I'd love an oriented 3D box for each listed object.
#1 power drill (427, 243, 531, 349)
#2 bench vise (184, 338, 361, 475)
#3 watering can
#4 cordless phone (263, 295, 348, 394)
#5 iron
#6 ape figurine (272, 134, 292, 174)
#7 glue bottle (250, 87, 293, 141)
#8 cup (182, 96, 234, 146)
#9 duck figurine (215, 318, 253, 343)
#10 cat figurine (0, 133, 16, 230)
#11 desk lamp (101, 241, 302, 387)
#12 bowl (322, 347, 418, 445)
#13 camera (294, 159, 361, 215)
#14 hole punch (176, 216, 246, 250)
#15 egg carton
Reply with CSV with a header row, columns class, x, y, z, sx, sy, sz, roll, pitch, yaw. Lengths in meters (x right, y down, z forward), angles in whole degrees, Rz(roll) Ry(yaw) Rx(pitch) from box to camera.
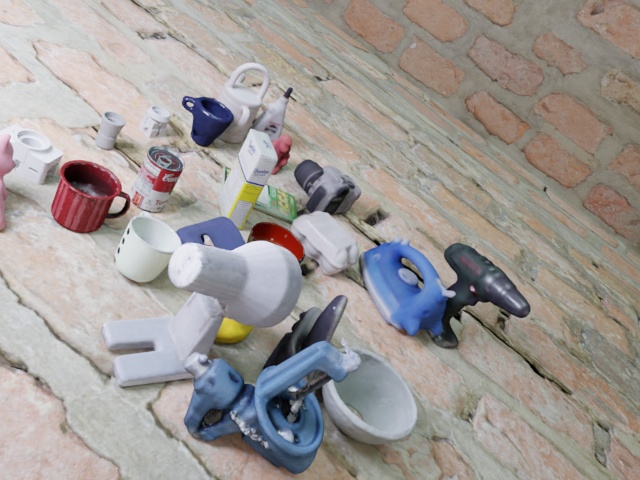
class,x,y,z,sx,sy,sz,roll,pitch,yaw
power drill,0.308,0.127,1.195,0.076,0.208,0.229,10,38,-37
bench vise,-0.061,0.193,0.707,0.208,0.219,0.121,21,32,-24
watering can,-0.193,-0.342,1.372,0.101,0.194,0.172,-4,47,-48
cordless phone,0.005,0.142,0.884,0.094,0.185,0.148,34,29,-2
iron,0.180,0.075,1.205,0.119,0.141,0.257,6,40,-41
ape figurine,-0.099,-0.216,1.389,0.078,0.092,0.076,4,42,-43
glue bottle,-0.114,-0.308,1.425,0.078,0.173,0.037,6,41,-41
cup,-0.265,-0.265,1.287,0.118,0.095,0.091,22,32,-22
duck figurine,-0.134,0.108,0.891,0.105,0.086,0.077,-1,45,-47
cat figurine,-0.468,-0.098,0.813,0.067,0.117,0.127,10,38,-37
desk lamp,-0.152,0.089,0.770,0.204,0.213,0.117,2,43,-44
bowl,0.065,0.255,0.895,0.168,0.074,0.167,26,31,-16
camera,0.014,-0.139,1.385,0.144,0.100,0.136,-10,52,-52
hole punch,-0.186,0.019,0.960,0.101,0.091,0.108,1,44,-45
egg carton,0.011,0.004,1.207,0.150,0.069,0.107,44,31,15
